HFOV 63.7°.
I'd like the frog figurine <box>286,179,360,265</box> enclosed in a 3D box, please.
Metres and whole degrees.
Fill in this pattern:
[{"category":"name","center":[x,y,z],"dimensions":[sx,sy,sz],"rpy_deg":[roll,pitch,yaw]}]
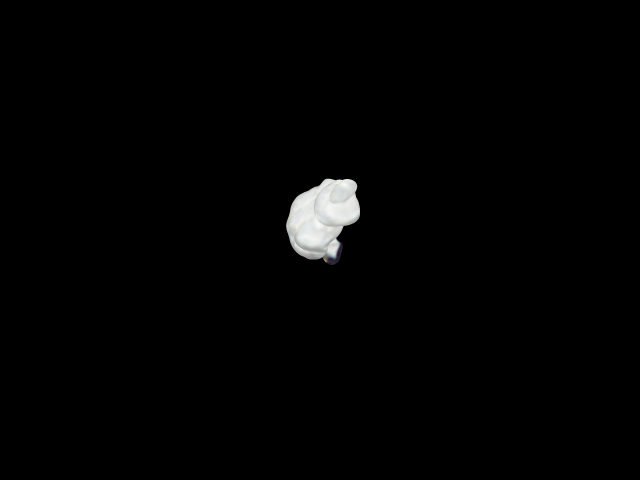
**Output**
[{"category":"frog figurine","center":[0.003,-0.043,0.850],"dimensions":[0.123,0.139,0.157],"rpy_deg":[27,-19,10]}]
